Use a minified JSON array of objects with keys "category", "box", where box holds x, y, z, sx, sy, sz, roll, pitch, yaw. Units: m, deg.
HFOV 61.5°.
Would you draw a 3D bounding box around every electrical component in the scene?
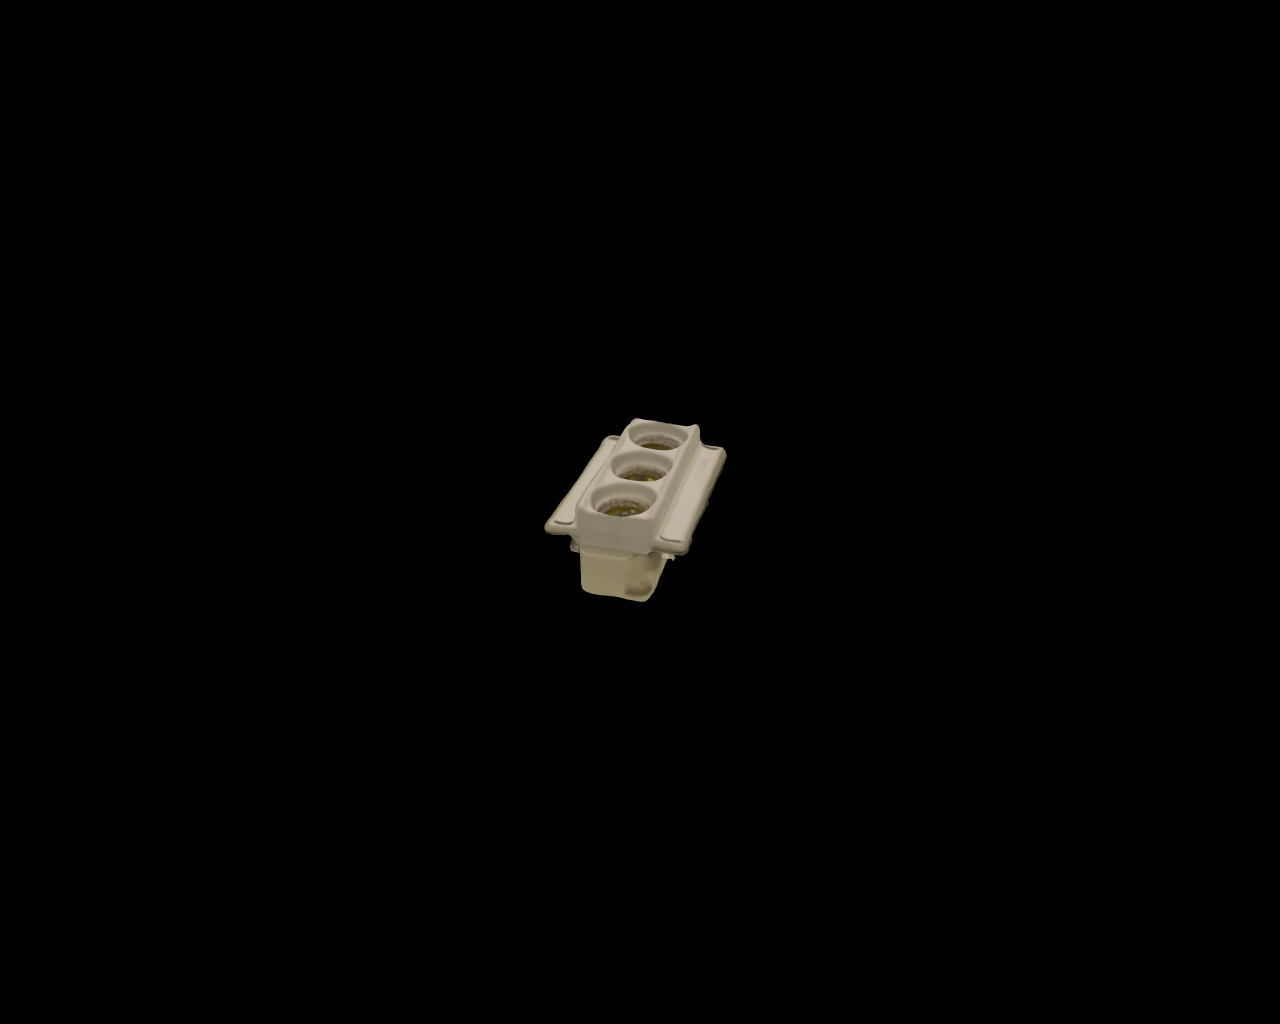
[{"category":"electrical component","box":[0.001,-0.003,0.650,0.079,0.063,0.121,8,31,13]}]
